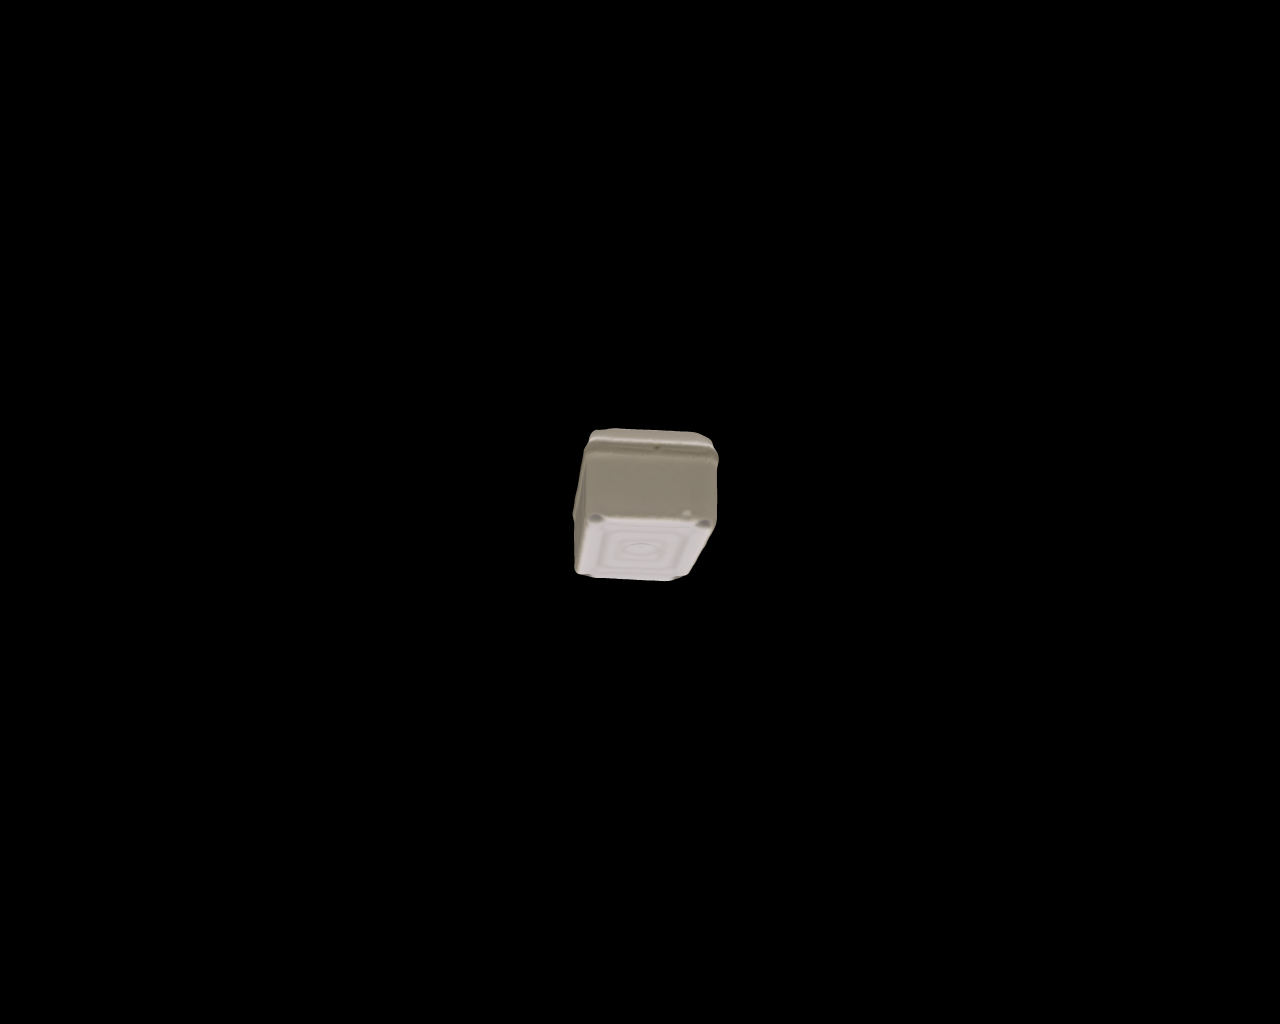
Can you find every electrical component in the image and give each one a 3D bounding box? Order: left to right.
[{"bbox_3d":[0.001,-0.003,0.650,0.078,0.057,0.113,3,-22,-7],"label":"electrical component"}]
